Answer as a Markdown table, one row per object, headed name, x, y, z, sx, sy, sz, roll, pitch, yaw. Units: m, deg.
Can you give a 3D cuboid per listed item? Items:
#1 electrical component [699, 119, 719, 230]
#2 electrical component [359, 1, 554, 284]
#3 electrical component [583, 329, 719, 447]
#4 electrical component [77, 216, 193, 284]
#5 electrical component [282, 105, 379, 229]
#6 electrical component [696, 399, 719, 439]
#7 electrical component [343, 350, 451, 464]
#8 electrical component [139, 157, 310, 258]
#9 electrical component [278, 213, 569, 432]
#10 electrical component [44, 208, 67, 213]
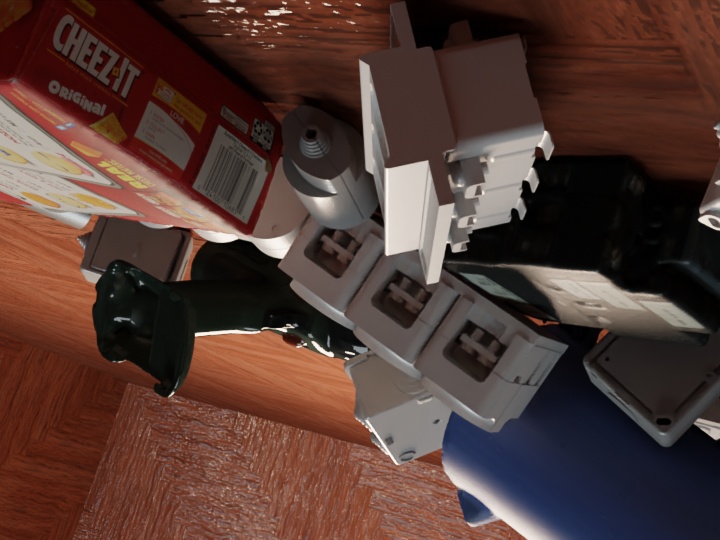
| name | x | y | z | sx | sy | sz | roll | pitch | yaw |
| --- | --- | --- | --- | --- | --- | --- | --- | --- | --- |
| electrical component | 0.165 | -0.035 | 0.359 | 0.096 | 0.061 | 0.061 | 26 | 167 | -3 |
| electrical component | 0.036 | -0.048 | 0.440 | 0.063 | 0.078 | 0.121 | -12 | 166 | -1 |
| electrical component | 0.182 | 0.045 | 0.608 | 0.062 | 0.096 | 0.061 | 44 | 179 | 24 |
| electrical component | -0.197 | -0.014 | 0.924 | 0.096 | 0.061 | 0.061 | 19 | 167 | -5 |
| electrical component | -0.016 | -0.054 | 0.550 | 0.043 | 0.043 | 0.081 | 14 | 167 | 14 |
| electrical component | 0.243 | 0.087 | 0.776 | 0.078 | 0.057 | 0.113 | 14 | 167 | 17 |
| electrical component | 0.047 | 0.086 | 0.747 | 0.100 | 0.048 | 0.099 | -23 | 144 | 5 |
| electrical component | -0.092 | -0.052 | 0.641 | 0.138 | 0.052 | 0.073 | 13 | 166 | 17 |
| electrical component | 0.035 | 0.025 | 0.627 | 0.150 | 0.061 | 0.089 | 36 | -174 | 21 |
| electrical component | -0.219 | -0.066 | 0.771 | 0.066 | 0.048 | 0.055 | 27 | 171 | -31 |
